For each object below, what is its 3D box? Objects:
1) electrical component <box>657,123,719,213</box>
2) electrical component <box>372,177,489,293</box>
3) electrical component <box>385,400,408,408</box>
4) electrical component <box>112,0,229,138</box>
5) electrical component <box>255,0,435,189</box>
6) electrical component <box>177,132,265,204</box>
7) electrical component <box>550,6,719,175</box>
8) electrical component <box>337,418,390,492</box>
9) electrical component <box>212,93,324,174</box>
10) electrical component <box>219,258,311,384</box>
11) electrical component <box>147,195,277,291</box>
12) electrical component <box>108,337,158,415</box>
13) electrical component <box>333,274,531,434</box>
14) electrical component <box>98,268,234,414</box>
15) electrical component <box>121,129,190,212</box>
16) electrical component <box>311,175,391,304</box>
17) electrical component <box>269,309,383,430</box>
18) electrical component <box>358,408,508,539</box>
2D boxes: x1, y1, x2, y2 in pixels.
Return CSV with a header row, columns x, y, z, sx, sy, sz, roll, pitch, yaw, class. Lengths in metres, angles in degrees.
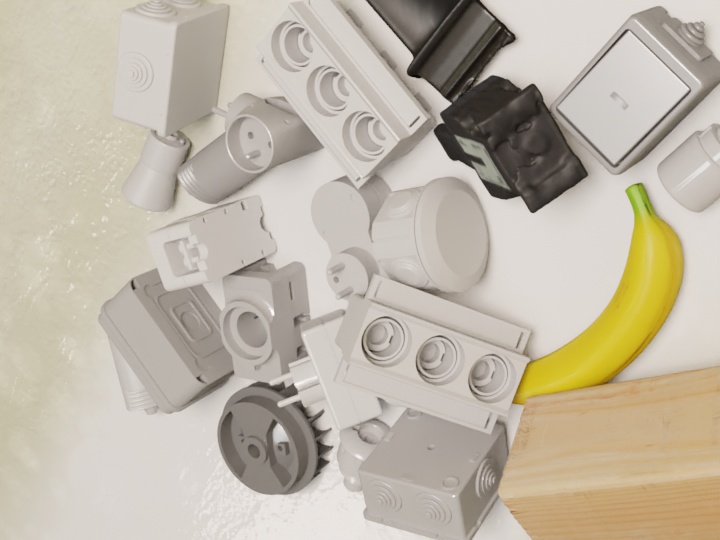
x,y,z,sx,sy,sz,roll,pitch,yaw,class
0.217,-0.069,0.651,0.040,0.040,0.078,50,126,8,electrical component
0.051,-0.023,0.754,0.051,0.080,0.080,-7,104,40,electrical component
0.050,0.085,0.819,0.062,0.043,0.043,6,112,11,electrical component
-0.146,-0.159,0.822,0.048,0.099,0.099,18,117,13,electrical component
-0.007,-0.131,0.761,0.121,0.063,0.079,52,127,7,electrical component
-0.111,-0.081,0.861,0.081,0.043,0.043,-29,90,37,electrical component
0.171,-0.112,0.651,0.061,0.061,0.096,47,126,10,electrical component
0.002,0.154,0.875,0.048,0.048,0.062,32,129,20,electrical component
-0.074,-0.108,0.805,0.079,0.077,0.043,27,120,23,electrical component
-0.077,0.042,0.876,0.050,0.056,0.089,6,111,32,electrical component
-0.120,-0.021,0.860,0.056,0.089,0.050,-12,100,36,electrical component
-0.200,0.094,0.985,0.043,0.043,0.081,-2,106,34,electrical component
0.048,0.057,0.758,0.121,0.063,0.078,20,93,-16,electrical component
-0.160,0.058,0.924,0.057,0.078,0.113,-40,84,34,electrical component
-0.168,-0.087,0.899,0.044,0.044,0.065,37,119,17,electrical component
0.000,0.000,0.799,0.052,0.074,0.138,-13,100,36,electrical component
-0.033,0.084,0.847,0.076,0.047,0.083,-21,97,-2,electrical component
0.056,0.150,0.803,0.100,0.099,0.048,8,125,31,electrical component
